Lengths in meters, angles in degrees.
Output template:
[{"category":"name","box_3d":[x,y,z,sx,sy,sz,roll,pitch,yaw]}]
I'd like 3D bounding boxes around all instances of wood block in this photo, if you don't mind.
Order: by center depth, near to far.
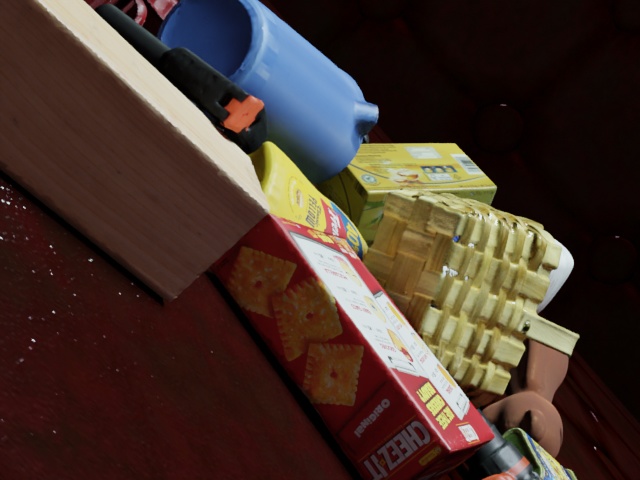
[{"category":"wood block","box_3d":[-0.137,-0.069,0.642,0.206,0.091,0.090,43,11,-29]}]

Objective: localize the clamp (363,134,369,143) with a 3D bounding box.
[{"category":"clamp","box_3d":[-0.026,-0.117,1.318,0.172,0.120,0.039,26,-46,61]}]

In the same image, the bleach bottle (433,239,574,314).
[{"category":"bleach bottle","box_3d":[0.186,0.035,1.179,0.068,0.103,0.250,43,20,31]}]

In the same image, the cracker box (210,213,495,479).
[{"category":"cracker box","box_3d":[0.028,0.088,0.814,0.214,0.072,0.164,53,12,18]}]

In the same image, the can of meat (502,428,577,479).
[{"category":"can of meat","box_3d":[0.217,0.246,1.060,0.084,0.057,0.102,43,11,-20]}]

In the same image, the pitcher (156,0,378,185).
[{"category":"pitcher","box_3d":[-0.063,-0.142,1.005,0.145,0.149,0.242,49,8,23]}]

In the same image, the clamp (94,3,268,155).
[{"category":"clamp","box_3d":[-0.083,-0.100,0.792,0.164,0.036,0.210,45,-7,-33]}]

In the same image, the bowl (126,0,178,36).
[{"category":"bowl","box_3d":[-0.163,-0.213,1.143,0.162,0.055,0.162,47,11,-12]}]

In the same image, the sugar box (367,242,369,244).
[{"category":"sugar box","box_3d":[0.056,-0.015,1.235,0.048,0.093,0.176,39,14,-47]}]

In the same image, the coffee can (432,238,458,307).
[{"category":"coffee can","box_3d":[0.158,0.036,1.334,0.102,0.140,0.103,47,11,-12]}]

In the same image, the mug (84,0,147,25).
[{"category":"mug","box_3d":[-0.200,-0.222,0.951,0.117,0.081,0.093,51,11,16]}]

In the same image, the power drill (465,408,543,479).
[{"category":"power drill","box_3d":[0.161,0.223,0.905,0.184,0.057,0.187,51,11,11]}]

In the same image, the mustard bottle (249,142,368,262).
[{"category":"mustard bottle","box_3d":[-0.006,0.001,0.985,0.191,0.058,0.096,43,37,-35]}]
